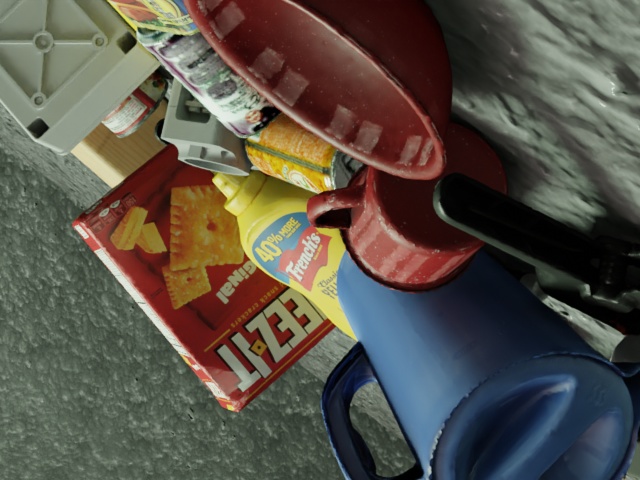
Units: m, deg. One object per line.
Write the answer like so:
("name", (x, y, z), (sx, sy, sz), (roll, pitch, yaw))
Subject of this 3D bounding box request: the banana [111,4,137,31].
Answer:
("banana", (-0.122, -0.166, 0.730), (0.197, 0.037, 0.070), (47, -177, -43))

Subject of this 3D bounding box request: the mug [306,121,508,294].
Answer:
("mug", (0.050, -0.021, 0.630), (0.117, 0.093, 0.081), (0, 167, -7))

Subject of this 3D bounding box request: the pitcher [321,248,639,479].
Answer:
("pitcher", (0.084, 0.077, 0.706), (0.149, 0.145, 0.243), (16, -161, -23))

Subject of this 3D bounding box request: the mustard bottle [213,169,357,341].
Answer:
("mustard bottle", (-0.006, 0.001, 0.866), (0.191, 0.058, 0.096), (37, 130, -12))

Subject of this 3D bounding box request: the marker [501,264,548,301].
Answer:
("marker", (0.128, 0.025, 0.818), (0.020, 0.020, 0.121), (42, 168, -31))

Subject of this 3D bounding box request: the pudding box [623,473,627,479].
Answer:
("pudding box", (0.235, 0.178, 0.989), (0.113, 0.039, 0.089), (36, -149, 10))

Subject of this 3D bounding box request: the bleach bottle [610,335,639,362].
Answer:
("bleach bottle", (0.247, 0.093, 0.630), (0.102, 0.068, 0.251), (37, 172, -6))

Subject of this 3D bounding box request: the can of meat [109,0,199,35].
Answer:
("can of meat", (-0.102, -0.164, 0.605), (0.083, 0.057, 0.102), (41, 169, -38))

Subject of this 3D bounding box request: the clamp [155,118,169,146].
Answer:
("clamp", (-0.078, -0.059, 1.056), (0.120, 0.039, 0.171), (32, 176, 40))

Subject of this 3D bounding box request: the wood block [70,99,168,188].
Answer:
("wood block", (-0.191, -0.102, 1.076), (0.090, 0.090, 0.206), (26, 166, 42))

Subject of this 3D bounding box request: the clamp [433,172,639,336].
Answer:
("clamp", (0.150, 0.015, 0.584), (0.165, 0.036, 0.210), (16, 170, 17))

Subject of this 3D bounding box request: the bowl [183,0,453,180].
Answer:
("bowl", (0.009, -0.100, 0.533), (0.162, 0.055, 0.162), (34, 170, 7))

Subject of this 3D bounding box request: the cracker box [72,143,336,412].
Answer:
("cracker box", (-0.082, 0.016, 0.926), (0.213, 0.164, 0.072), (52, 166, -9))

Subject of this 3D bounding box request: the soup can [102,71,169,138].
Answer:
("soup can", (-0.193, -0.148, 0.940), (0.102, 0.068, 0.069), (41, 168, -27))
